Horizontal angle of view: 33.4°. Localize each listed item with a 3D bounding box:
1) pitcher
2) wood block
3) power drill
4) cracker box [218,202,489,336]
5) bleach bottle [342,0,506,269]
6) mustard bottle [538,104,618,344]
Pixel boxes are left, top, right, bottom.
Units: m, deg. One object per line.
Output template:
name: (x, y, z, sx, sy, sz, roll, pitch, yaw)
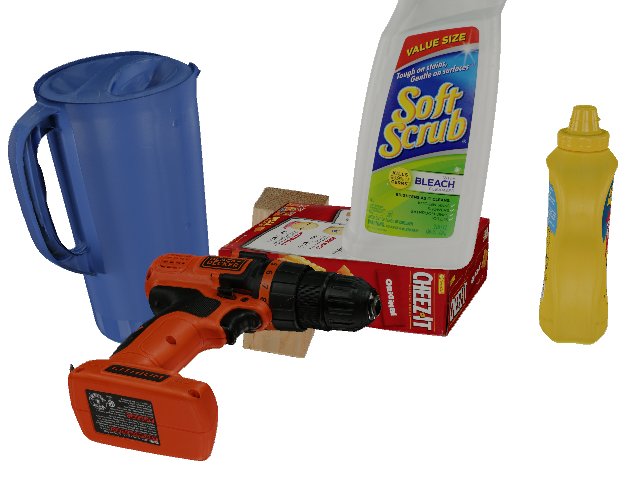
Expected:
pitcher: (-0.167, -0.030, 0.919, 0.149, 0.243, 0.145, -5, 27, -1)
wood block: (-0.048, 0.042, 1.450, 0.090, 0.206, 0.090, 9, 22, 6)
power drill: (-0.068, 0.071, 0.735, 0.185, 0.057, 0.187, 4, 28, 23)
cracker box: (0.036, 0.023, 0.996, 0.214, 0.072, 0.164, 5, 19, 20)
bleach bottle: (0.072, -0.106, 0.748, 0.102, 0.251, 0.068, 7, 25, 9)
mustard bottle: (0.215, -0.017, 0.890, 0.058, 0.192, 0.096, 3, 19, 14)
